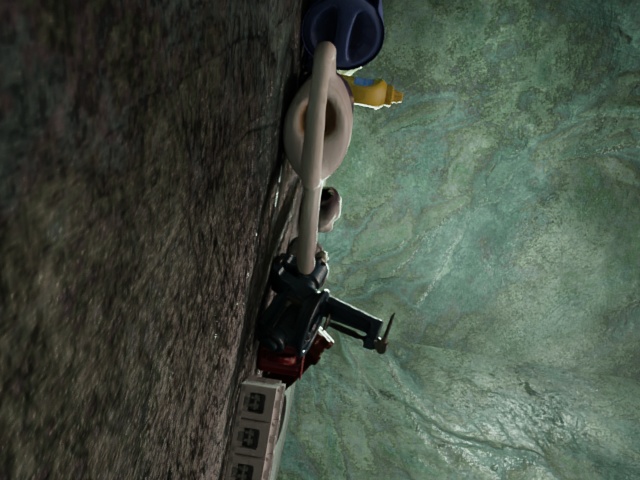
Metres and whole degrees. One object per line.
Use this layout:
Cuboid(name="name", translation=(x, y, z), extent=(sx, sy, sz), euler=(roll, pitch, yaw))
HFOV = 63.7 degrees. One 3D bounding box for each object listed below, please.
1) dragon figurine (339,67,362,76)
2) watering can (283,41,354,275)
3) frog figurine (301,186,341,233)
Cuboid(name="dragon figurine", translation=(0.054, -0.528, 1.563), extent=(0.247, 0.122, 0.402), euler=(-48, 149, -55))
Cuboid(name="watering can", translation=(-0.006, -0.139, 0.822), extent=(0.229, 0.104, 0.341), euler=(-77, 174, -65))
Cuboid(name="frog figurine", translation=(0.004, -0.072, 1.436), extent=(0.155, 0.123, 0.141), euler=(79, -3, -50))
